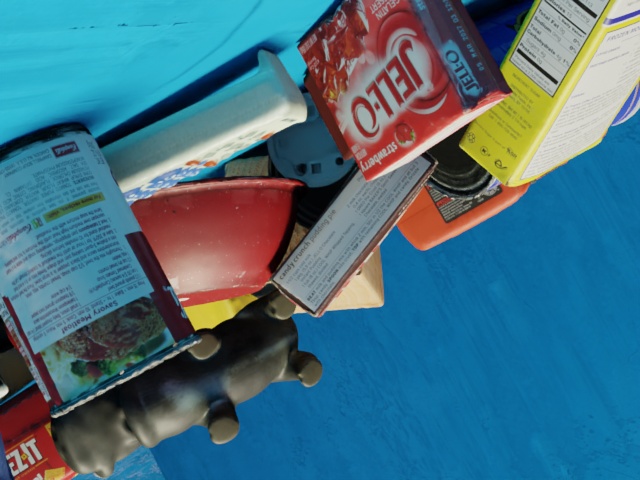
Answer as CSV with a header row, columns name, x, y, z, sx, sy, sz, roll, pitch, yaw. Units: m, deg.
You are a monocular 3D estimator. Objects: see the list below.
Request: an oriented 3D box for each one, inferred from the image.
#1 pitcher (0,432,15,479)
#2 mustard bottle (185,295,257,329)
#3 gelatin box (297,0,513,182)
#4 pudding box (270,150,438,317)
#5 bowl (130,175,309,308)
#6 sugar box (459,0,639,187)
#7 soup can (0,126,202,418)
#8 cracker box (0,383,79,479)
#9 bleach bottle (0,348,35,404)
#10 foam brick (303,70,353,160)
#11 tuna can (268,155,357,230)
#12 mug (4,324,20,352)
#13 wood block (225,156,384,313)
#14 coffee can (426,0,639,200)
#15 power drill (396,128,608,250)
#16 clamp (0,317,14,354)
name,x,y,z,sx,sy,sz,roll,pitch,yaw
pitcher,-0.310,0.135,0.614,0.242,0.145,0.149,-24,164,-16
mustard bottle,-0.071,0.020,0.961,0.058,0.096,0.191,-29,-171,27
gelatin box,0.033,-0.075,0.466,0.030,0.073,0.089,-26,177,-30
pudding box,0.019,-0.007,0.627,0.113,0.039,0.090,-54,177,-2
bowl,-0.081,0.008,0.607,0.162,0.055,0.162,-10,173,-1
sugar box,0.142,-0.111,0.535,0.093,0.048,0.176,-26,150,-38
soup can,-0.102,0.013,0.441,0.068,0.102,0.068,-28,177,-2
cracker box,-0.223,0.154,0.831,0.164,0.072,0.214,-33,-178,-31
bleach bottle,-0.302,0.122,0.876,0.250,0.068,0.103,-28,-161,-37
foam brick,0.039,-0.086,0.561,0.078,0.053,0.051,-27,177,-10
tuna can,0.010,-0.045,0.691,0.086,0.086,0.034,-28,179,-1
mug,-0.158,0.044,0.727,0.117,0.081,0.093,-27,177,-38
wood block,-0.005,0.000,0.816,0.091,0.090,0.206,-6,170,7
coffee can,0.127,-0.098,0.685,0.140,0.103,0.103,-27,177,-29
power drill,0.124,-0.049,0.839,0.185,0.057,0.187,-34,178,31
clamp,-0.244,0.067,0.799,0.171,0.039,0.120,-26,-170,-22
